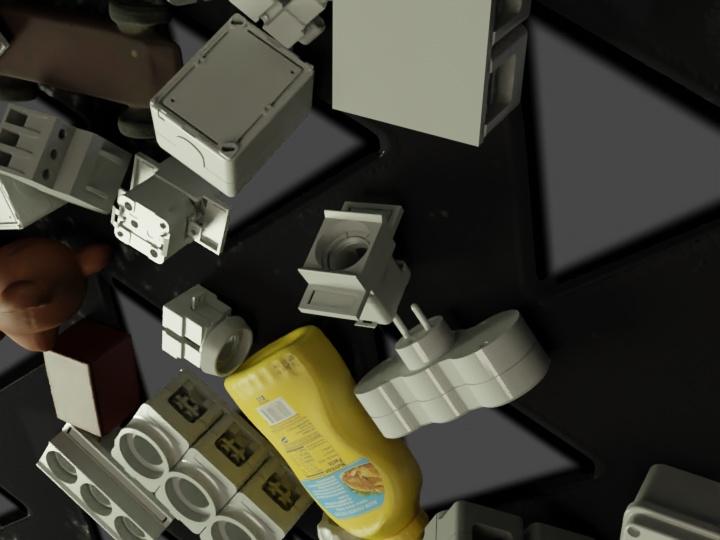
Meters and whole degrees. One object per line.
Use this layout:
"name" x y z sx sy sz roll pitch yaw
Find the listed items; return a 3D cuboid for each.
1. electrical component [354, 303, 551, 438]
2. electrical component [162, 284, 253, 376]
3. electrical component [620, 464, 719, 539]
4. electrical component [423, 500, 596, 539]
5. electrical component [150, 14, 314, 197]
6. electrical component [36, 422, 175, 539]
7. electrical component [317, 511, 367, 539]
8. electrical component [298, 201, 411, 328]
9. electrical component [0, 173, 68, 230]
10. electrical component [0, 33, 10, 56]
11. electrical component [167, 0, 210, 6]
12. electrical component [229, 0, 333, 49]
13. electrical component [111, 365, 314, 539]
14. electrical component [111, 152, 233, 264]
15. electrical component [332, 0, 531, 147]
"electrical component" 0.047 0.054 0.688 0.138 0.052 0.073 -26 103 42
"electrical component" -0.113 0.048 0.798 0.055 0.048 0.066 30 132 25
"electrical component" 0.202 0.188 0.668 0.078 0.057 0.113 16 127 25
"electrical component" 0.078 0.240 0.756 0.105 0.060 0.186 18 133 -11
"electrical component" -0.072 -0.101 0.649 0.062 0.096 0.061 36 160 9
"electrical component" -0.212 0.183 0.940 0.121 0.063 0.078 42 133 3
"electrical component" -0.006 0.215 0.837 0.043 0.043 0.062 2 121 33
"electrical component" 0.000 0.000 0.672 0.042 0.081 0.063 7 150 32
"electrical component" -0.272 -0.070 0.821 0.096 0.061 0.061 1 120 43
"electrical component" -0.338 -0.144 0.745 0.186 0.060 0.105 -29 99 41
"electrical component" -0.104 -0.192 0.619 0.057 0.078 0.058 44 137 27
"electrical component" -0.036 -0.163 0.603 0.066 0.048 0.055 36 135 -24
"electrical component" -0.121 0.166 0.868 0.150 0.062 0.089 42 133 3
"electrical component" -0.132 -0.040 0.740 0.081 0.064 0.042 30 132 14
"electrical component" 0.039 -0.152 0.552 0.089 0.062 0.150 18 127 23
